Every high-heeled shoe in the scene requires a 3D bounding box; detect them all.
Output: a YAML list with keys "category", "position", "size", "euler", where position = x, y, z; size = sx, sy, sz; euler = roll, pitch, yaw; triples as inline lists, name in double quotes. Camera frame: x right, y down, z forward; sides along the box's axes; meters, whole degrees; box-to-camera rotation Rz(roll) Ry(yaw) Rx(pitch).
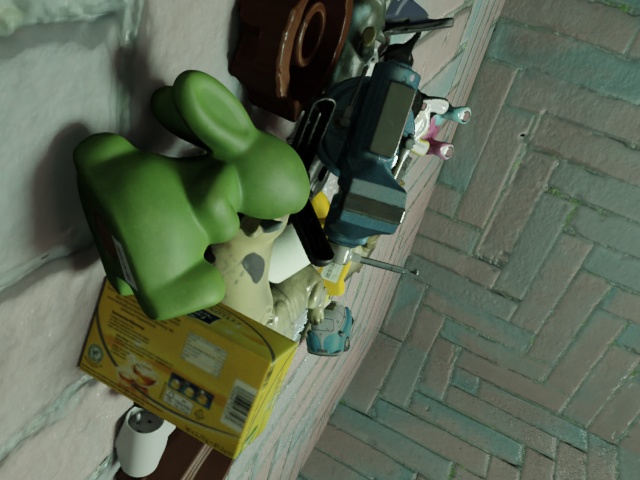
- category: "high-heeled shoe"
  position: [0.110, -0.236, 0.890]
  size: [0.249, 0.086, 0.145]
  euler: [-69, -168, -21]

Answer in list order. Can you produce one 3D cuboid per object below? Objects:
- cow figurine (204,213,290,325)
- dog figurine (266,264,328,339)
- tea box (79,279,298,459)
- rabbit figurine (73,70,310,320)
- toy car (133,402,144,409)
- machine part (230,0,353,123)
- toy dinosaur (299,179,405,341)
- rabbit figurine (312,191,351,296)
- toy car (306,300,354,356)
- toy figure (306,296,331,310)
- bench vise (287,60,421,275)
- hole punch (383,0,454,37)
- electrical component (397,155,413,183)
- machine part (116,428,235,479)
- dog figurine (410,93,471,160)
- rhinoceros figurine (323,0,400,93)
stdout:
- category: "cow figurine"
  position: [-0.083, 0.013, 0.536]
  size: [0.085, 0.127, 0.194]
  euler: [-49, 145, -57]
- category: "dog figurine"
  position: [-0.067, 0.074, 0.731]
  size: [0.190, 0.121, 0.172]
  euler: [57, 54, -70]
- category: "tea box"
  position: [-0.118, 0.104, 0.481]
  size: [0.098, 0.170, 0.068]
  euler: [-67, 165, 11]
- category: "rabbit figurine"
  position: [-0.091, -0.044, 0.418]
  size: [0.170, 0.121, 0.159]
  euler: [-25, 107, -31]
- category: "toy car"
  position: [-0.165, 0.154, 0.631]
  size: [0.202, 0.053, 0.089]
  euler: [59, 40, -72]
- category: "machine part"
  position: [-0.023, -0.211, 0.544]
  size: [0.179, 0.056, 0.179]
  euler: [-60, 166, -25]
- category: "toy dinosaur"
  position: [0.077, 0.005, 1.181]
  size: [0.471, 0.105, 0.198]
  euler: [-55, 167, -20]
- category: "rabbit figurine"
  position: [-0.002, -0.003, 0.913]
  size: [0.173, 0.122, 0.162]
  euler: [-66, 169, -83]
- category: "toy car"
  position: [0.026, 0.204, 1.327]
  size: [0.162, 0.109, 0.102]
  euler: [-63, 151, -48]
- category: "toy figure"
  position: [-0.019, 0.086, 1.002]
  size: [0.089, 0.082, 0.180]
  euler: [-63, 163, -4]
- category: "bench vise"
  position: [0.042, -0.089, 0.621]
  size: [0.241, 0.129, 0.223]
  euler: [-131, -135, -71]
- category: "hole punch"
  position: [0.130, -0.342, 0.775]
  size: [0.142, 0.116, 0.092]
  euler: [-69, 149, -65]
- category: "electrical component"
  position: [0.105, -0.119, 1.060]
  size: [0.115, 0.058, 0.134]
  euler: [-60, -159, -20]
- category: "machine part"
  position: [-0.189, 0.316, 0.750]
  size: [0.201, 0.087, 0.200]
  euler: [-57, 163, -36]
- category: "dog figurine"
  position: [0.167, -0.236, 1.037]
  size: [0.191, 0.219, 0.108]
  euler: [6, 110, -30]
- category: "rhinoceros figurine"
  position: [0.050, -0.259, 0.694]
  size: [0.112, 0.073, 0.190]
  euler: [-23, 136, -68]
